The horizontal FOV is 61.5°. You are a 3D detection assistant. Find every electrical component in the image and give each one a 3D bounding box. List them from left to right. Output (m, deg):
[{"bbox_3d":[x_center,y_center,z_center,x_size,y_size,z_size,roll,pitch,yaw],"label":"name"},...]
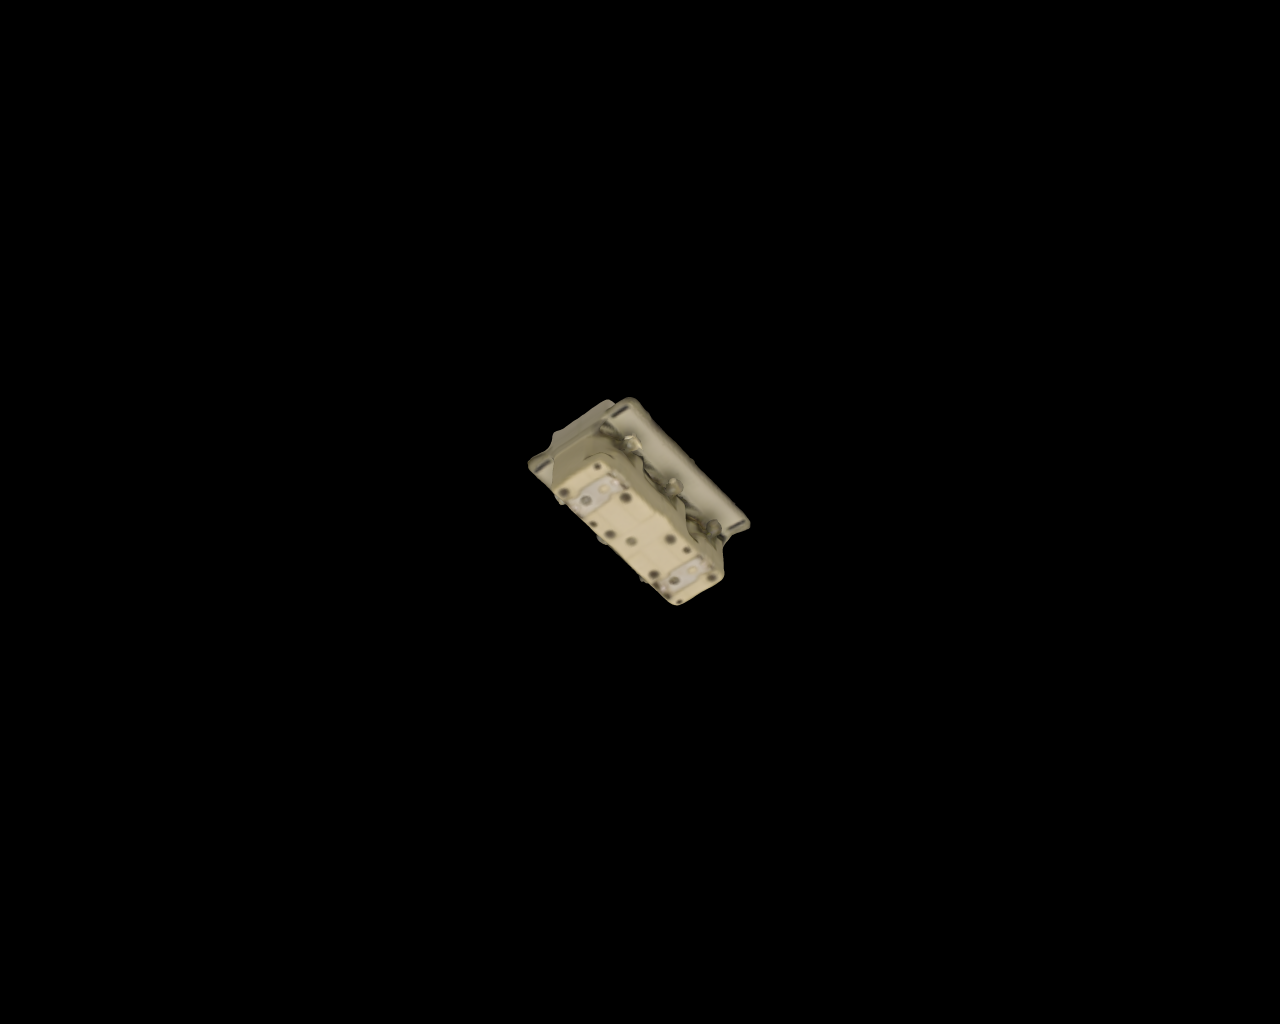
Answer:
[{"bbox_3d":[0.001,-0.003,0.650,0.078,0.121,0.063,-32,32,22],"label":"electrical component"}]
